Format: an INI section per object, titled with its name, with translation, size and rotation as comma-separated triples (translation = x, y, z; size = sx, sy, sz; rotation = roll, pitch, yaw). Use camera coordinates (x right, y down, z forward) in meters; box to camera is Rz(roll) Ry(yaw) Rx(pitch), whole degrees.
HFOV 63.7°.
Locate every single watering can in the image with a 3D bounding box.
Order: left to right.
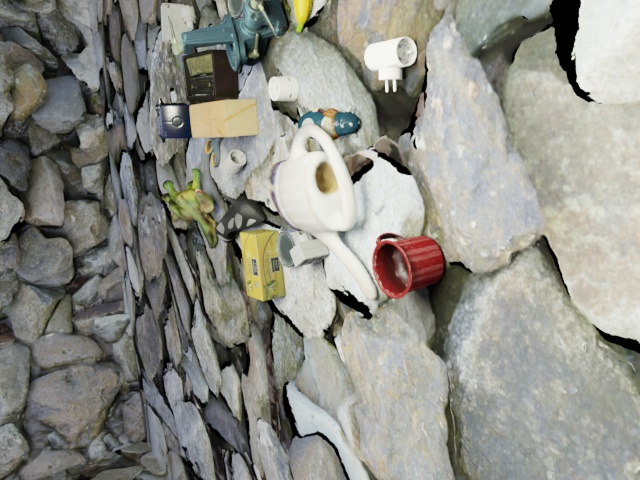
[watering can]
translation = 0.003, -0.051, 1.007
size = 0.224, 0.105, 0.345
rotation = -2, 106, 58

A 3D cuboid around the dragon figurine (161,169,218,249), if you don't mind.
[dragon figurine]
translation = -0.410, -0.074, 1.673
size = 0.245, 0.123, 0.402
rotation = 60, 153, 15
